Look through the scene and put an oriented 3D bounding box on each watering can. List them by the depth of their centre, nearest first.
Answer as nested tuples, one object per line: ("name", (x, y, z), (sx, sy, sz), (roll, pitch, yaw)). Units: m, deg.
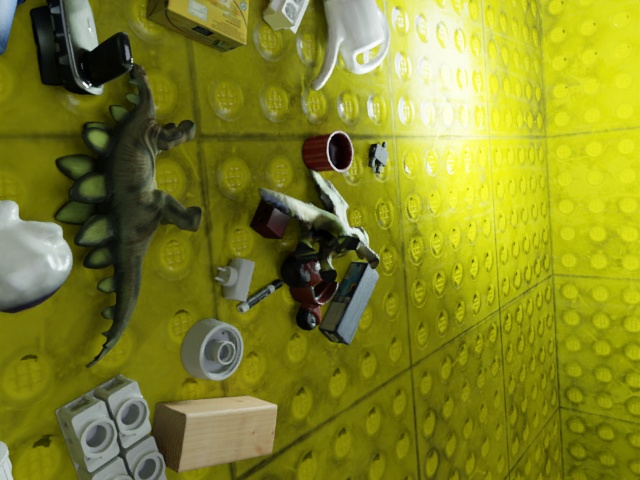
("watering can", (0.061, -0.491, 1.200), (0.354, 0.104, 0.221), (-41, 119, -42))

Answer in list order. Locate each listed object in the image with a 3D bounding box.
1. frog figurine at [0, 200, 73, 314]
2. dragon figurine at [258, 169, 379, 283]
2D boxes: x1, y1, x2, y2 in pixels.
("frog figurine", (-0.398, 0.007, 0.652), (0.138, 0.124, 0.156), (-21, 118, -27))
("dragon figurine", (0.003, -0.055, 1.103), (0.404, 0.121, 0.249), (45, 22, -38))
